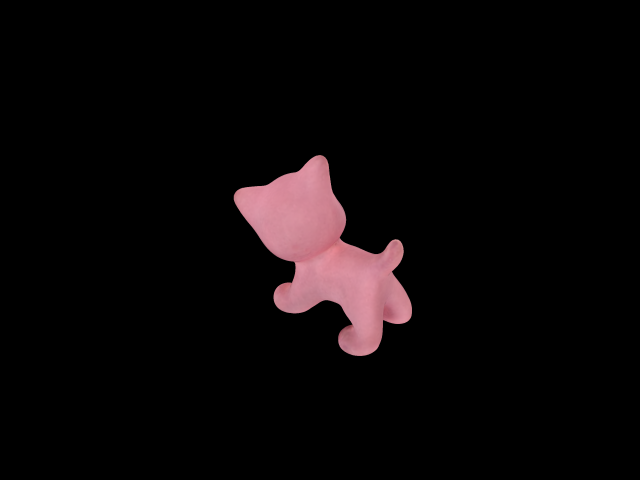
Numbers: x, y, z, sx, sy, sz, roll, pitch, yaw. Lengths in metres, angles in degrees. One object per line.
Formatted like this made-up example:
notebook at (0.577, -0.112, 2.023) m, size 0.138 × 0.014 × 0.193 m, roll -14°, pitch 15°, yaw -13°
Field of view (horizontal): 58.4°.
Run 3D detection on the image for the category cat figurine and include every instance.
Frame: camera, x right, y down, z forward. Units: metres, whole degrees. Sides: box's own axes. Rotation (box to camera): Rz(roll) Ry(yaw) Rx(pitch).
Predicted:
cat figurine at (0.004, 0.001, 0.400) m, size 0.127 × 0.118 × 0.067 m, roll 25°, pitch 45°, yaw 28°
